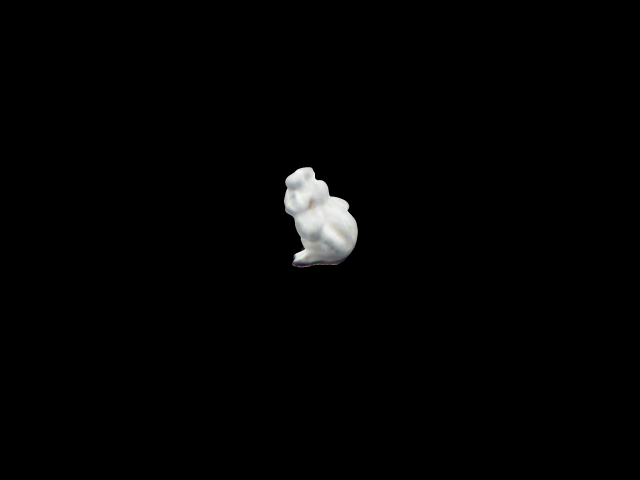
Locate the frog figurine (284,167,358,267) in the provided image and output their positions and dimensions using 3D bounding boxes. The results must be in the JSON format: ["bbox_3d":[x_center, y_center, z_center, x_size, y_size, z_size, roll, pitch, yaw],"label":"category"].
[{"bbox_3d":[0.003,-0.043,0.850,0.123,0.157,0.139,13,24,31],"label":"frog figurine"}]
